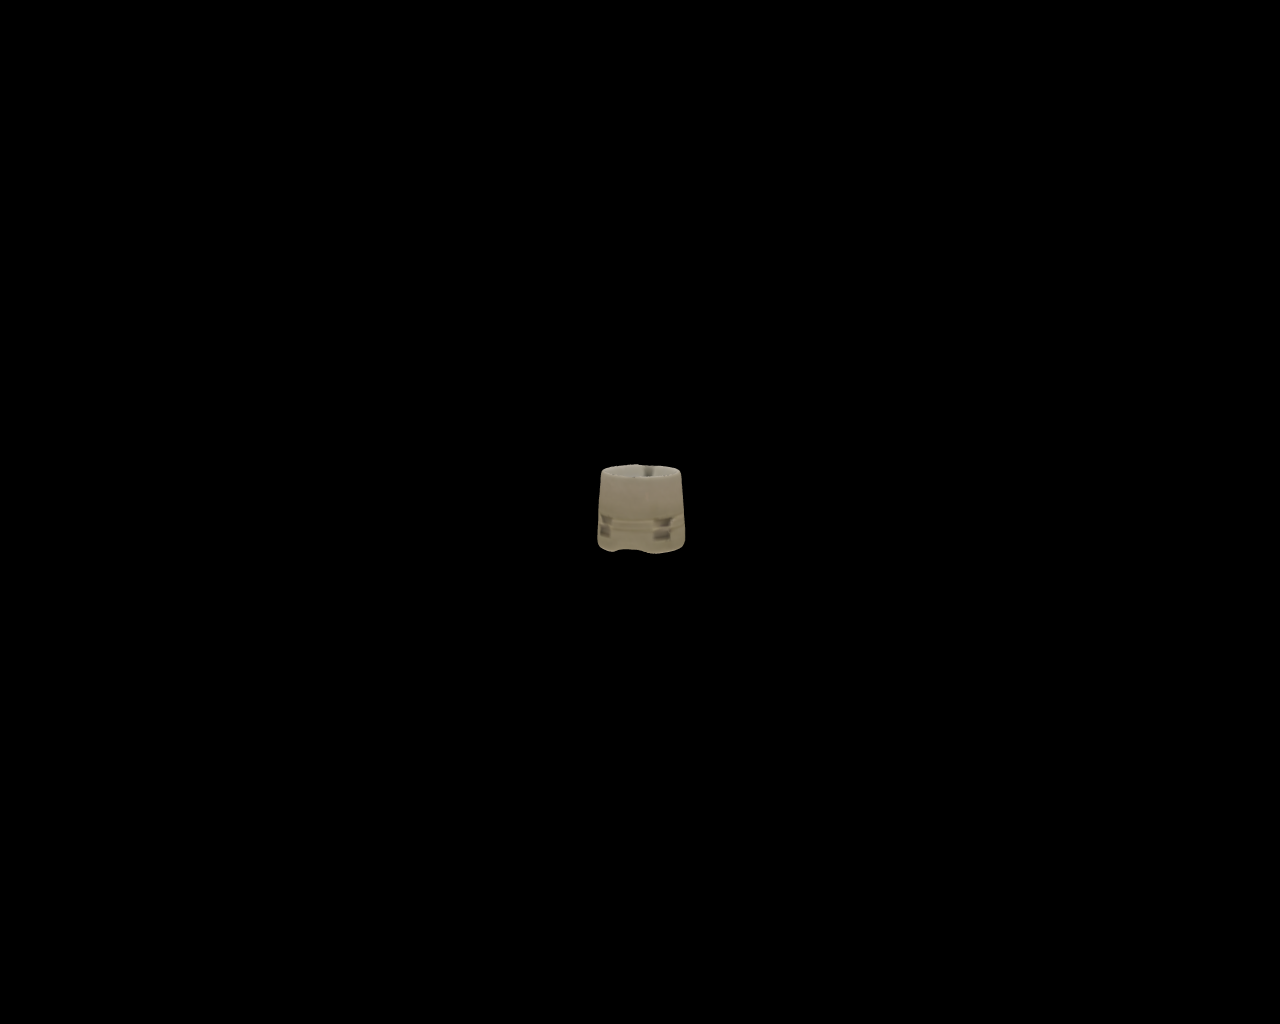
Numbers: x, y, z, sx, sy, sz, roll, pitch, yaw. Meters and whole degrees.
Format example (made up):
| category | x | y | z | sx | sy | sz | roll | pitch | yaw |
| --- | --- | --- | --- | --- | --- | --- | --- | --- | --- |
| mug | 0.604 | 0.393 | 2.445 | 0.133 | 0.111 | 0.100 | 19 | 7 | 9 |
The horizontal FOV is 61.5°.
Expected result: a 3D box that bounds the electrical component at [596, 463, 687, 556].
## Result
| category | x | y | z | sx | sy | sz | roll | pitch | yaw |
| --- | --- | --- | --- | --- | --- | --- | --- | --- | --- |
| electrical component | 0.001 | -0.003 | 0.650 | 0.055 | 0.047 | 0.055 | 0 | 12 | 0 |
